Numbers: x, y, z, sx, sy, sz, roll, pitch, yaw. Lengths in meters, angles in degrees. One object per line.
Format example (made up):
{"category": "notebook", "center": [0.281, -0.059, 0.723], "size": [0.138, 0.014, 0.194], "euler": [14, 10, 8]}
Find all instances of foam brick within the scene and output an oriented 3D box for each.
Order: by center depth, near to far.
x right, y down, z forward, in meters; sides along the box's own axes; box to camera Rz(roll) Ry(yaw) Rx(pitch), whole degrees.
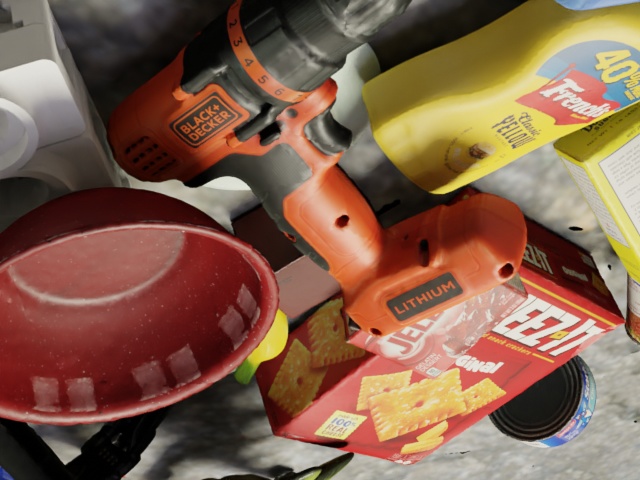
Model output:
{"category": "foam brick", "center": [-0.004, 0.001, 0.641], "size": [0.078, 0.051, 0.053], "euler": [-29, 143, 14]}

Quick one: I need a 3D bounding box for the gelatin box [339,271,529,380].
{"category": "gelatin box", "center": [0.067, 0.040, 0.640], "size": [0.073, 0.030, 0.089], "euler": [27, 123, -30]}

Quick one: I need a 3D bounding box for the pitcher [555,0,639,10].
{"category": "pitcher", "center": [0.207, -0.179, 0.436], "size": [0.242, 0.145, 0.149], "euler": [-13, 104, -3]}

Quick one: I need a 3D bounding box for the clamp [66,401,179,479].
{"category": "clamp", "center": [-0.152, 0.155, 0.741], "size": [0.120, 0.039, 0.172], "euler": [-37, 169, -28]}

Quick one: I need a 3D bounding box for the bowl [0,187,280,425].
{"category": "bowl", "center": [-0.103, 0.025, 0.515], "size": [0.162, 0.055, 0.162], "euler": [-13, 144, -10]}

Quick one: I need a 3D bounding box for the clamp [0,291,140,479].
{"category": "clamp", "center": [-0.189, 0.070, 0.601], "size": [0.210, 0.164, 0.036], "euler": [16, -175, 8]}

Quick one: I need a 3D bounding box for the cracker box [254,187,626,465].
{"category": "cracker box", "center": [0.084, 0.075, 0.762], "size": [0.214, 0.072, 0.164], "euler": [-40, 140, 26]}

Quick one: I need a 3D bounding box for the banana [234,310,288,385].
{"category": "banana", "center": [-0.073, 0.031, 0.650], "size": [0.069, 0.037, 0.197], "euler": [-43, 133, 2]}

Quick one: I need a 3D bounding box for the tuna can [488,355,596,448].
{"category": "tuna can", "center": [0.176, 0.123, 0.856], "size": [0.086, 0.086, 0.033], "euler": [-35, 143, 21]}

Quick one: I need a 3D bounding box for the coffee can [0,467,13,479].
{"category": "coffee can", "center": [-0.234, 0.152, 0.663], "size": [0.102, 0.140, 0.103], "euler": [-12, 144, -9]}

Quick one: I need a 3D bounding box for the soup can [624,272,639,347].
{"category": "soup can", "center": [0.246, 0.020, 0.739], "size": [0.068, 0.068, 0.102], "euler": [-14, 121, -7]}

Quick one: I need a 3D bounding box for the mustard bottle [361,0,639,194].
{"category": "mustard bottle", "center": [0.124, -0.090, 0.548], "size": [0.192, 0.058, 0.096], "euler": [-25, 150, 23]}

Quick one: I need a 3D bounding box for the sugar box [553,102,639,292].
{"category": "sugar box", "center": [0.225, -0.014, 0.652], "size": [0.093, 0.048, 0.176], "euler": [-36, 117, 0]}

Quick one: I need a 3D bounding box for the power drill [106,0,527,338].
{"category": "power drill", "center": [0.016, -0.042, 0.514], "size": [0.185, 0.057, 0.187], "euler": [-28, 121, 36]}
